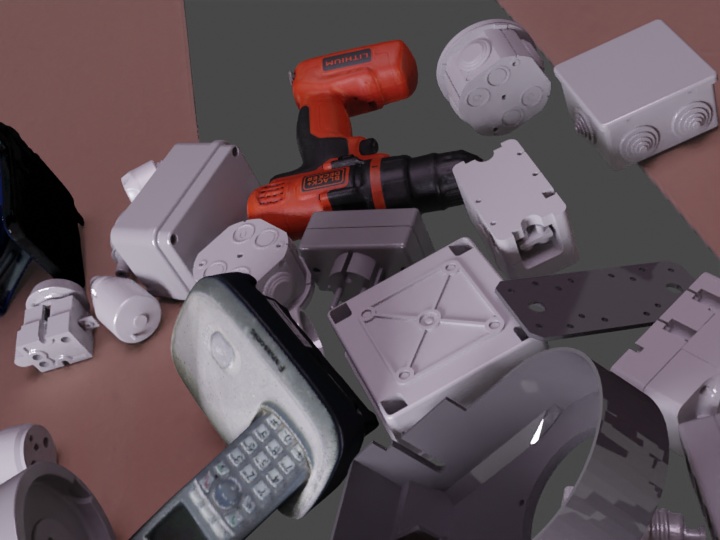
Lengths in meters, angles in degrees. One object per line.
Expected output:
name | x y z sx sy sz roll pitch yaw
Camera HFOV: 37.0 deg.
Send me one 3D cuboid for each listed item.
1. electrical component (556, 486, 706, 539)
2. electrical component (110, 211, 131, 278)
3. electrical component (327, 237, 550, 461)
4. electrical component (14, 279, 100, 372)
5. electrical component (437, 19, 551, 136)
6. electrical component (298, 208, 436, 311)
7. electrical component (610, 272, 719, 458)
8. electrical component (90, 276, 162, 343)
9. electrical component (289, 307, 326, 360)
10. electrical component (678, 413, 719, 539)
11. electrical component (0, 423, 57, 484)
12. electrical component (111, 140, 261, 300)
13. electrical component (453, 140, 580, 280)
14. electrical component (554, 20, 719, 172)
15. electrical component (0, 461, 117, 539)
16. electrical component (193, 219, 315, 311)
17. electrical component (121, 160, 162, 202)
electrical component | 0.137 0.134 0.554 0.078 0.040 0.040 3 48 12
electrical component | -0.186 -0.019 0.871 0.035 0.035 0.061 -9 47 18
electrical component | 0.051 0.049 0.671 0.109 0.056 0.108 -29 42 -4
electrical component | -0.233 0.041 0.826 0.066 0.048 0.055 -17 50 10
electrical component | 0.103 -0.147 0.828 0.080 0.080 0.051 -23 47 3
electrical component | 0.000 0.000 0.751 0.083 0.047 0.075 -1 47 25
electrical component | 0.192 0.054 0.600 0.089 0.050 0.056 -42 44 -17
electrical component | -0.184 0.025 0.821 0.040 0.040 0.078 -41 44 -17
electrical component | -0.062 0.058 0.729 0.065 0.044 0.044 -25 41 8
electrical component | 0.210 0.112 0.535 0.076 0.047 0.083 -17 42 10
electrical component | -0.244 0.131 0.739 0.055 0.045 0.045 -12 43 14
electrical component | -0.127 -0.038 0.830 0.057 0.078 0.113 4 49 33
electrical component | 0.106 -0.036 0.730 0.050 0.055 0.089 -25 42 0
electrical component | 0.201 -0.126 0.780 0.100 0.048 0.099 -24 42 2
electrical component | -0.192 0.174 0.628 0.060 0.108 0.108 -26 41 9
electrical component | -0.077 0.006 0.780 0.080 0.051 0.080 -14 43 13
electrical component | -0.167 -0.074 0.911 0.062 0.043 0.043 -29 42 -6
